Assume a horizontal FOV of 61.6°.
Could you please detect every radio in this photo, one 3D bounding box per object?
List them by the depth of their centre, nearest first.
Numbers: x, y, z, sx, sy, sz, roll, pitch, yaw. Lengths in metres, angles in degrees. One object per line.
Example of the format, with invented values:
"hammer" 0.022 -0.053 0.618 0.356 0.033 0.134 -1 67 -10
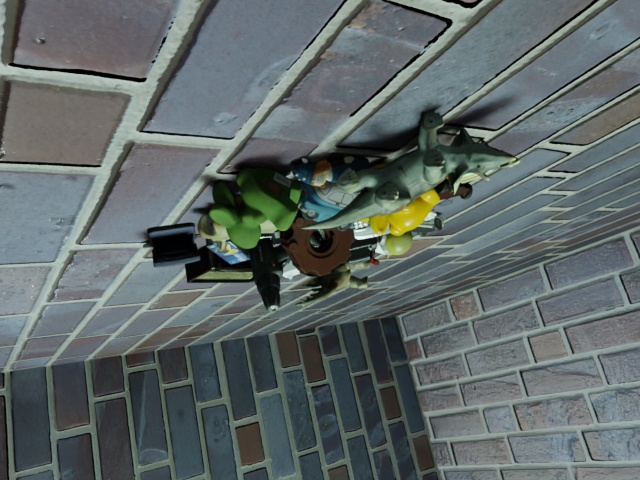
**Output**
"radio" -0.249 0.070 1.503 0.229 0.073 0.131 3 158 -45

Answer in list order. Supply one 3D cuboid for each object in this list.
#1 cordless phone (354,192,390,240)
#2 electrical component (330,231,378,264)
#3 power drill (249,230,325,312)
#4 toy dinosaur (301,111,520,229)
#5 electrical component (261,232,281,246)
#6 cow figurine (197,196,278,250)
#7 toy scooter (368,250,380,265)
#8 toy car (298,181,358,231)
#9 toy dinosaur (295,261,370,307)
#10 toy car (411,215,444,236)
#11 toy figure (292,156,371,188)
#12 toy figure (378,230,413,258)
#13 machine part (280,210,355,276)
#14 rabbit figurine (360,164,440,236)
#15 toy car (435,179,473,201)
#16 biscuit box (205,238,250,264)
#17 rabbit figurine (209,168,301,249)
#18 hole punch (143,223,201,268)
"cordless phone" 0.127 -0.089 1.274 0.147 0.089 0.184 -13 146 1
"electrical component" 0.088 -0.006 1.403 0.115 0.134 0.058 -16 165 1
"power drill" -0.076 0.049 1.343 0.207 0.232 0.085 -34 139 7
"toy dinosaur" 0.162 -0.111 1.034 0.405 0.131 0.192 -26 156 12
"electrical component" -0.103 -0.024 1.278 0.119 0.074 0.048 -14 -172 -9
"cow figurine" -0.170 -0.042 1.178 0.195 0.085 0.127 -9 158 -16
"toy scooter" 0.102 0.011 1.472 0.184 0.135 0.075 -10 165 -7
"toy car" 0.023 -0.094 1.140 0.161 0.109 0.103 15 128 -37
"toy dinosaur" 0.043 0.094 1.559 0.199 0.105 0.471 -4 -167 11
"toy car" 0.281 -0.047 1.564 0.201 0.056 0.073 3 164 -40
"toy figure" 0.023 -0.135 1.053 0.154 0.064 0.058 -9 -154 -18
"toy figure" 0.199 -0.025 1.400 0.089 0.082 0.180 -28 -166 24
"machine part" -0.003 -0.004 1.256 0.179 0.179 0.056 -6 -168 -24
"rabbit figurine" 0.150 -0.094 1.178 0.162 0.122 0.173 -48 133 2
"toy car" 0.273 -0.115 1.273 0.089 0.053 0.202 11 169 -23
"biscuit box" -0.225 0.007 1.329 0.059 0.063 0.202 -13 164 5
"rabbit figurine" -0.137 -0.049 1.043 0.159 0.121 0.170 21 127 -22
"hole punch" -0.339 0.023 1.254 0.142 0.092 0.116 -12 168 -16
